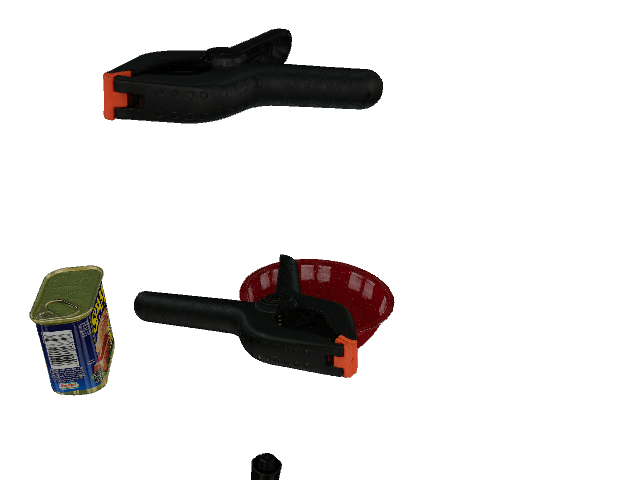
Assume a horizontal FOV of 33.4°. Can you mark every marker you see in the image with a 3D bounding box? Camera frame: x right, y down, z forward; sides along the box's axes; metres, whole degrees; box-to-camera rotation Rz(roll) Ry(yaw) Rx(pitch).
[{"bbox_3d":[-0.039,0.183,0.682,0.020,0.121,0.020,5,32,-3],"label":"marker"}]

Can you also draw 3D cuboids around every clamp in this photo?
[{"bbox_3d":[-0.032,0.060,0.891,0.164,0.036,0.210,-20,27,-40],"label":"clamp"},{"bbox_3d":[-0.060,-0.105,0.676,0.171,0.039,0.120,-6,22,-25],"label":"clamp"}]

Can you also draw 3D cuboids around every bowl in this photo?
[{"bbox_3d":[-0.005,0.079,1.121,0.162,0.055,0.162,3,27,-2],"label":"bowl"}]

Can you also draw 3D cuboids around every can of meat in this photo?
[{"bbox_3d":[-0.228,0.084,0.998,0.057,0.084,0.102,-6,26,0],"label":"can of meat"}]
